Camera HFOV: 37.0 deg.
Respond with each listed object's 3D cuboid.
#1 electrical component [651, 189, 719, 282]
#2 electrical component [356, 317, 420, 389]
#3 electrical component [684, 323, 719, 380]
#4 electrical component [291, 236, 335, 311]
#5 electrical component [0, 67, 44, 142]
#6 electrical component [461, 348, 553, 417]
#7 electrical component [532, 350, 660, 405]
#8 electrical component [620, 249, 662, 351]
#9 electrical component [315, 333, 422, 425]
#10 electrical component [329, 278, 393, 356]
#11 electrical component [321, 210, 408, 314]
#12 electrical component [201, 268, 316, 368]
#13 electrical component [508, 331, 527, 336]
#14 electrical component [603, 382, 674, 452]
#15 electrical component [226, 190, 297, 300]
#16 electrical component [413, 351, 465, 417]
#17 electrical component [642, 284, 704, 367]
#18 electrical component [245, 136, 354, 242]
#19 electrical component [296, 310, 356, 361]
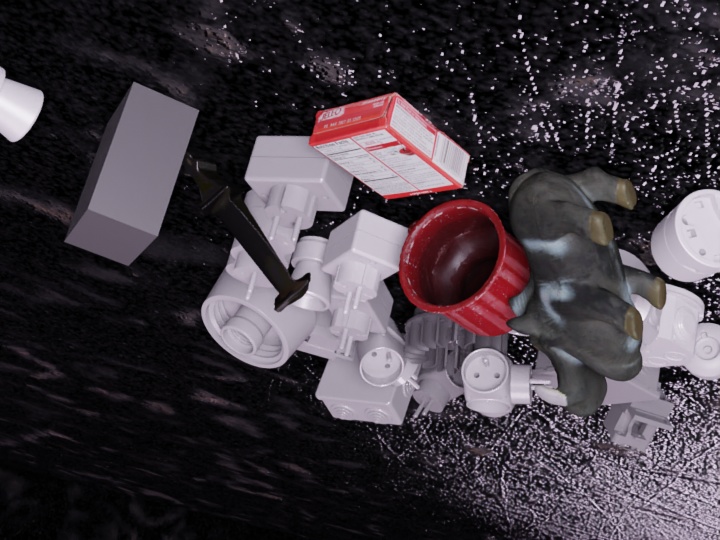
[{"bbox_3d":[0.233,-0.022,0.740,0.055,0.055,0.047,16,162,-5],"label":"electrical component"},{"bbox_3d":[0.031,0.090,1.077,0.043,0.077,0.079,-42,110,14],"label":"electrical component"},{"bbox_3d":[0.308,0.076,0.947,0.048,0.048,0.062,4,164,22],"label":"electrical component"},{"bbox_3d":[-0.042,0.003,0.963,0.045,0.055,0.045,12,158,5],"label":"electrical component"},{"bbox_3d":[-0.271,-0.127,0.798,0.055,0.045,0.045,31,152,-36],"label":"electrical component"},{"bbox_3d":[0.139,0.107,1.003,0.079,0.044,0.077,0,156,14],"label":"electrical component"},{"bbox_3d":[0.225,0.089,1.019,0.100,0.048,0.100,27,155,-30],"label":"electrical component"},{"bbox_3d":[0.197,0.027,0.847,0.080,0.080,0.051,-1,159,33],"label":"electrical component"},{"bbox_3d":[0.012,0.114,1.146,0.100,0.099,0.048,3,143,26],"label":"electrical component"},{"bbox_3d":[-0.007,0.043,1.010,0.047,0.075,0.083,7,157,18],"label":"electrical component"},{"bbox_3d":[0.000,0.000,0.901,0.047,0.076,0.066,22,157,-19],"label":"electrical component"},{"bbox_3d":[-0.105,0.050,1.057,0.108,0.060,0.108,20,141,18],"label":"electrical component"},{"bbox_3d":[0.140,0.029,0.926,0.040,0.046,0.040,12,159,5],"label":"electrical component"},{"bbox_3d":[0.278,0.144,1.084,0.042,0.063,0.081,19,-160,-9],"label":"electrical component"},{"bbox_3d":[-0.087,-0.010,0.932,0.052,0.073,0.138,16,158,-6],"label":"electrical component"},{"bbox_3d":[0.083,0.126,1.157,0.043,0.079,0.077,41,152,-11],"label":"electrical component"},{"bbox_3d":[0.244,0.045,0.898,0.080,0.051,0.080,12,158,5],"label":"electrical component"},{"bbox_3d":[-0.049,-0.055,0.798,0.066,0.076,0.047,3,155,23],"label":"electrical component"},{"bbox_3d":[-0.039,0.061,1.121,0.081,0.042,0.063,16,155,-5],"label":"electrical component"}]
